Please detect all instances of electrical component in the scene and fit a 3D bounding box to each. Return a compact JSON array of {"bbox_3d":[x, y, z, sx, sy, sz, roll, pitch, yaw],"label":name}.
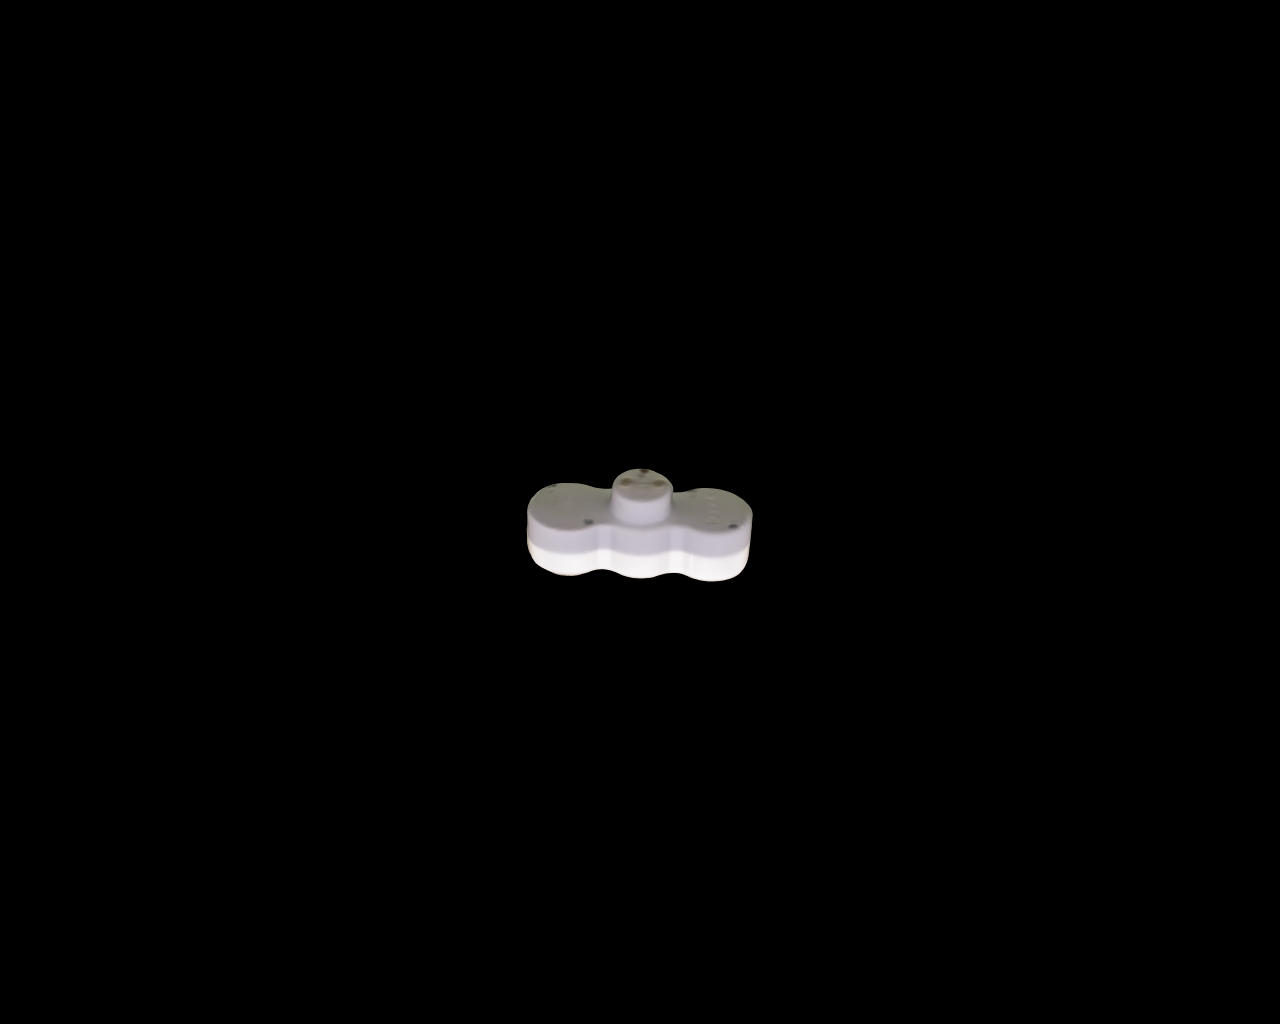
[{"bbox_3d":[0.001,-0.003,0.650,0.138,0.073,0.052,3,35,-2],"label":"electrical component"}]
